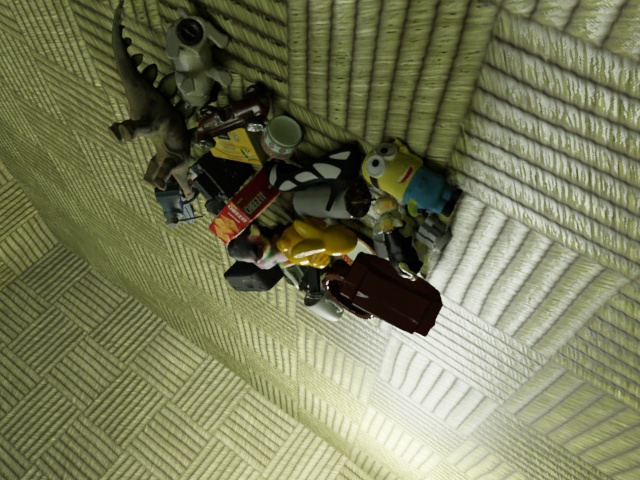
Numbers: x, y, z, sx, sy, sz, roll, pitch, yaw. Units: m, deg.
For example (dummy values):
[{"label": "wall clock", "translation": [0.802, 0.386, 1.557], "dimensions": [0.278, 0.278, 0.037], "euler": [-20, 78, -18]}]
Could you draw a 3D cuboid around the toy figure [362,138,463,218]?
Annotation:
[{"label": "toy figure", "translation": [0.154, -0.098, 0.934], "dimensions": [0.180, 0.082, 0.089], "euler": [32, 149, 11]}]

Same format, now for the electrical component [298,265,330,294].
[{"label": "electrical component", "translation": [-0.018, 0.101, 1.434], "dimensions": [0.045, 0.102, 0.078], "euler": [40, 177, 11]}]

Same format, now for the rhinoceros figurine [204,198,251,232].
[{"label": "rhinoceros figurine", "translation": [-0.234, -0.050, 1.479], "dimensions": [0.073, 0.112, 0.190], "euler": [-32, 124, 30]}]

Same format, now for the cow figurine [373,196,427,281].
[{"label": "cow figurine", "translation": [0.149, -0.001, 1.049], "dimensions": [0.068, 0.098, 0.167], "euler": [-18, 123, 27]}]

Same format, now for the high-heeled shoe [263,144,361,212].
[{"label": "high-heeled shoe", "translation": [-0.025, -0.158, 1.077], "dimensions": [0.249, 0.086, 0.145], "euler": [33, 114, 34]}]

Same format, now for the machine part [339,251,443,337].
[{"label": "machine part", "translation": [0.149, 0.105, 1.115], "dimensions": [0.201, 0.087, 0.201], "euler": [25, -169, 5]}]

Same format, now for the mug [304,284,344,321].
[{"label": "mug", "translation": [0.026, 0.181, 1.517], "dimensions": [0.110, 0.081, 0.107], "euler": [-6, 139, 47]}]

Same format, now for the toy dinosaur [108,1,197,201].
[{"label": "toy dinosaur", "translation": [-0.373, -0.277, 1.210], "dimensions": [0.105, 0.198, 0.470], "euler": [21, 147, 35]}]

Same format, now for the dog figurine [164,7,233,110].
[{"label": "dog figurine", "translation": [-0.257, -0.356, 1.077], "dimensions": [0.191, 0.121, 0.172], "euler": [-161, 66, -68]}]

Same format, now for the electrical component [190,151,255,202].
[{"label": "electrical component", "translation": [-0.239, -0.159, 1.285], "dimensions": [0.114, 0.134, 0.058], "euler": [49, 153, -19]}]

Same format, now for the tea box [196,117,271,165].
[{"label": "tea box", "translation": [-0.182, -0.230, 1.180], "dimensions": [0.170, 0.068, 0.098], "euler": [16, 143, 41]}]

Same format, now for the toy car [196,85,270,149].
[{"label": "toy car", "translation": [-0.184, -0.247, 1.082], "dimensions": [0.202, 0.089, 0.053], "euler": [-9, 164, 34]}]

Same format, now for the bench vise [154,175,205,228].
[{"label": "bench vise", "translation": [-0.389, -0.110, 1.507], "dimensions": [0.240, 0.129, 0.224], "euler": [85, 168, -64]}]

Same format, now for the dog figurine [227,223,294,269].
[{"label": "dog figurine", "translation": [-0.114, 0.011, 1.274], "dimensions": [0.219, 0.192, 0.108], "euler": [65, -162, -86]}]

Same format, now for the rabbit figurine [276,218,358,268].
[{"label": "rabbit figurine", "translation": [-0.002, -0.004, 1.199], "dimensions": [0.173, 0.122, 0.162], "euler": [1, 171, 38]}]

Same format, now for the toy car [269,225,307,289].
[{"label": "toy car", "translation": [-0.086, 0.047, 1.456], "dimensions": [0.056, 0.073, 0.201], "euler": [6, 137, 49]}]

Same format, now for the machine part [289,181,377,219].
[{"label": "machine part", "translation": [0.023, -0.083, 1.126], "dimensions": [0.243, 0.079, 0.079], "euler": [3, 134, 49]}]

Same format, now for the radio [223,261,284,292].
[{"label": "radio", "translation": [-0.182, 0.085, 1.572], "dimensions": [0.073, 0.131, 0.230], "euler": [52, 150, -18]}]

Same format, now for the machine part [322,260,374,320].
[{"label": "machine part", "translation": [0.088, 0.128, 1.377], "dimensions": [0.179, 0.056, 0.179], "euler": [31, 152, 18]}]

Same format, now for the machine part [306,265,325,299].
[{"label": "machine part", "translation": [-0.013, 0.080, 1.366], "dimensions": [0.039, 0.139, 0.084], "euler": [5, 168, -26]}]
